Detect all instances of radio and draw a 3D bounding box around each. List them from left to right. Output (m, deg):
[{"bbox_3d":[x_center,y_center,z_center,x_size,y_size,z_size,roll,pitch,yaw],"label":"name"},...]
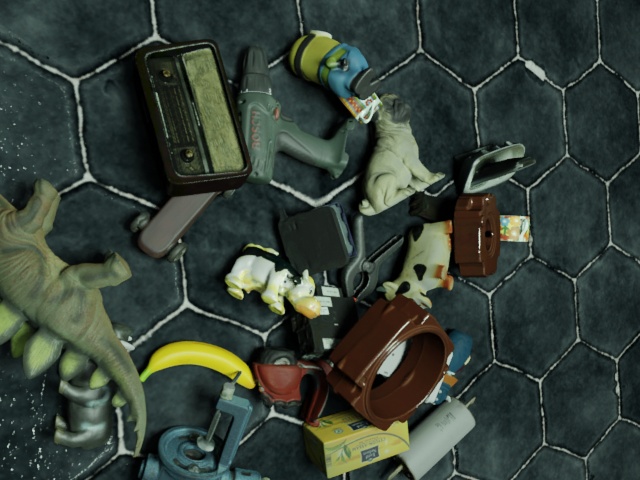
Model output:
[{"bbox_3d":[-0.199,-0.185,0.825,0.131,0.073,0.229,-14,80,-23],"label":"radio"}]

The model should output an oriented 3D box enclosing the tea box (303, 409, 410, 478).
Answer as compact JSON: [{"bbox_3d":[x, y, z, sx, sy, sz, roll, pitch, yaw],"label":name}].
[{"bbox_3d":[0.065,0.357,0.977,0.169,0.098,0.068,-8,96,-26],"label":"tea box"}]

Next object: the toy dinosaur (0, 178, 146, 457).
[{"bbox_3d":[-0.364,0.080,0.745,0.198,0.105,0.471,-42,90,-17],"label":"toy dinosaur"}]

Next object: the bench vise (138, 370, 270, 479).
[{"bbox_3d":[-0.159,0.338,0.852,0.224,0.129,0.240,20,102,-5],"label":"bench vise"}]

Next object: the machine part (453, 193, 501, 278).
[{"bbox_3d":[0.310,-0.010,1.048,0.179,0.056,0.179,-2,92,-59],"label":"machine part"}]

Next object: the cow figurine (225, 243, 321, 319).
[{"bbox_3d":[-0.066,0.068,0.889,0.167,0.068,0.098,18,62,13],"label":"cow figurine"}]

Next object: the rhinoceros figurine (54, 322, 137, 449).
[{"bbox_3d":[-0.334,0.218,0.806,0.112,0.073,0.190,14,86,-23],"label":"rhinoceros figurine"}]

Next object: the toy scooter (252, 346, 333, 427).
[{"bbox_3d":[-0.037,0.258,0.939,0.184,0.075,0.135,11,84,-28],"label":"toy scooter"}]

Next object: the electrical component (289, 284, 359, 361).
[{"bbox_3d":[0.010,0.143,0.941,0.115,0.058,0.134,13,55,-36],"label":"electrical component"}]

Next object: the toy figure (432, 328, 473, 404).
[{"bbox_3d":[0.258,0.256,1.081,0.154,0.064,0.057,-64,150,-5],"label":"toy figure"}]

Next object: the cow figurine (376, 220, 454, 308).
[{"bbox_3d":[0.186,0.058,1.017,0.085,0.127,0.195,42,56,-46],"label":"cow figurine"}]

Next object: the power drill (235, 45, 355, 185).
[{"bbox_3d":[-0.045,-0.199,0.919,0.207,0.086,0.232,12,82,-28],"label":"power drill"}]

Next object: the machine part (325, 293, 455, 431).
[{"bbox_3d":[0.124,0.209,0.911,0.201,0.087,0.200,-49,132,-9],"label":"machine part"}]

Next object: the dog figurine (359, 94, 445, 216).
[{"bbox_3d":[0.113,-0.158,0.993,0.172,0.121,0.190,-30,89,-24],"label":"dog figurine"}]

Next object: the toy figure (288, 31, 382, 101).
[{"bbox_3d":[0.019,-0.290,0.896,0.089,0.180,0.082,-30,143,-18],"label":"toy figure"}]

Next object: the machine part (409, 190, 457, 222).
[{"bbox_3d":[0.242,-0.054,1.076,0.139,0.039,0.084,20,89,-25],"label":"machine part"}]

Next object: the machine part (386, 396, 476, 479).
[{"bbox_3d":[0.222,0.389,1.058,0.243,0.079,0.079,-34,105,-18],"label":"machine part"}]

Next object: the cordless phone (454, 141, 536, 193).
[{"bbox_3d":[0.366,-0.150,1.048,0.146,0.184,0.088,-19,95,-22],"label":"cordless phone"}]

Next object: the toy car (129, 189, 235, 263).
[{"bbox_3d":[-0.213,-0.056,0.862,0.089,0.053,0.202,37,73,-3],"label":"toy car"}]

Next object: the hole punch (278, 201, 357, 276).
[{"bbox_3d":[-0.002,-0.003,0.944,0.116,0.092,0.142,-14,99,22],"label":"hole punch"}]
